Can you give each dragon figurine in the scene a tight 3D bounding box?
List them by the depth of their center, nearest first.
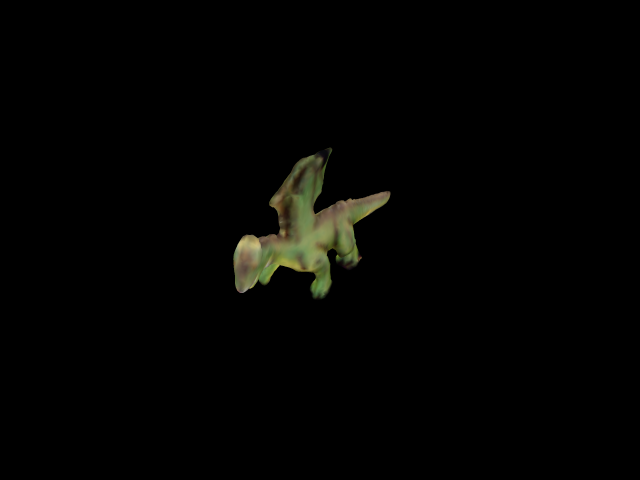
[{"bbox_3d":[0.003,-0.043,0.850,0.123,0.237,0.417,30,55,23],"label":"dragon figurine"}]
